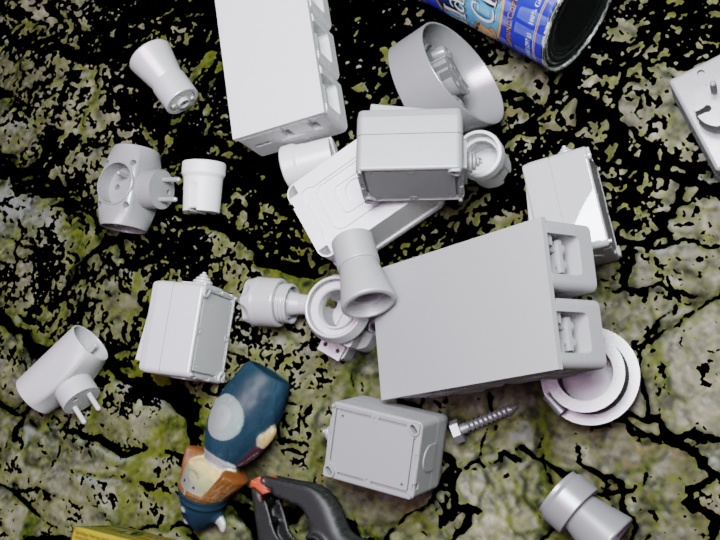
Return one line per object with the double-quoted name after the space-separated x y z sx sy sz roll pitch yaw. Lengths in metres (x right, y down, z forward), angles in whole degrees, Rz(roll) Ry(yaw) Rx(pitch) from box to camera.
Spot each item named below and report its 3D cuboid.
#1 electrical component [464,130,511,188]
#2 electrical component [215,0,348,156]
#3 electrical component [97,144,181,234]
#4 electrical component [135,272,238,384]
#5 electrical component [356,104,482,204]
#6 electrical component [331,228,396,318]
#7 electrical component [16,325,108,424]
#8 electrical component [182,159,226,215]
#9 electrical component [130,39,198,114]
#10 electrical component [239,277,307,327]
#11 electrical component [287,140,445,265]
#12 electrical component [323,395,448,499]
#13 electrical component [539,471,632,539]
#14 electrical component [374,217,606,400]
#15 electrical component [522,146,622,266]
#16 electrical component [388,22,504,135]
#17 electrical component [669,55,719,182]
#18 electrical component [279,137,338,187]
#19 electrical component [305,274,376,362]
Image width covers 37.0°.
0.103 -0.090 0.888 0.040 0.046 0.040 -4 78 21 "electrical component"
-0.070 -0.188 0.968 0.089 0.062 0.150 -14 74 18 "electrical component"
-0.201 -0.075 1.002 0.079 0.044 0.077 3 80 29 "electrical component"
-0.153 0.048 0.950 0.061 0.062 0.096 4 80 22 "electrical component"
0.047 -0.092 0.839 0.096 0.061 0.061 -1 70 6 "electrical component"
0.000 0.000 0.854 0.044 0.044 0.065 -24 59 15 "electrical component"
-0.266 0.105 0.992 0.077 0.043 0.079 -42 67 8 "electrical component"
-0.144 -0.076 0.986 0.040 0.040 0.046 1 85 22 "electrical component"
-0.184 -0.181 1.023 0.044 0.044 0.065 -40 73 9 "electrical component"
-0.069 0.028 0.932 0.062 0.043 0.043 3 80 21 "electrical component"
0.007 -0.061 0.913 0.113 0.057 0.078 -34 69 12 "electrical component"
0.017 0.139 0.864 0.096 0.061 0.061 10 95 28 "electrical component"
0.168 0.184 0.805 0.055 0.045 0.045 41 95 24 "electrical component"
0.094 0.035 0.816 0.186 0.060 0.105 -18 73 49 "electrical component"
0.162 -0.051 0.848 0.061 0.062 0.096 -15 74 18 "electrical component"
0.069 -0.155 0.890 0.064 0.099 0.099 -24 71 22 "electrical component"
0.273 -0.120 0.812 0.047 0.076 0.083 -27 71 14 "electrical component"
-0.044 -0.096 0.951 0.046 0.040 0.040 -15 74 12 "electrical component"
-0.012 0.036 0.900 0.058 0.057 0.078 28 90 24 "electrical component"
